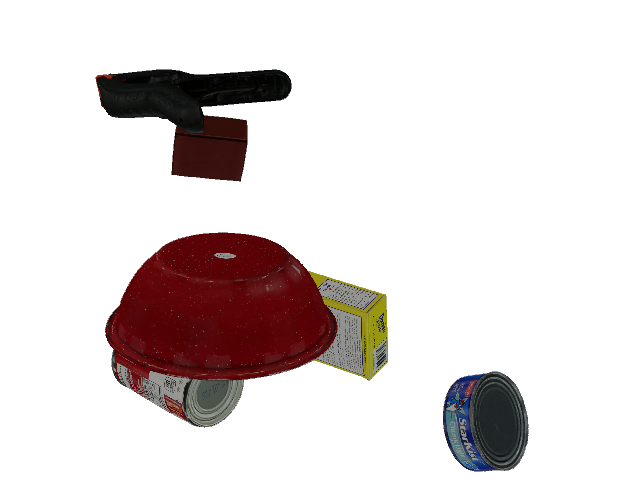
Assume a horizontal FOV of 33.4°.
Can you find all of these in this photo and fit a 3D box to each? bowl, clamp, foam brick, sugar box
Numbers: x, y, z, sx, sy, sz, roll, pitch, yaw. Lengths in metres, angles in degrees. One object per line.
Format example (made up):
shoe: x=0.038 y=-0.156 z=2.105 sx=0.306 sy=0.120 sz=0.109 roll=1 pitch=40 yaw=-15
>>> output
bowl: x=-0.067 y=0.035 z=0.736 sx=0.162 sy=0.055 sz=0.162 roll=2 pitch=21 yaw=-1
clamp: x=-0.111 y=-0.121 z=0.872 sx=0.172 sy=0.039 sz=0.120 roll=17 pitch=25 yaw=42
foam brick: x=-0.119 y=-0.101 z=1.154 sx=0.078 sy=0.051 sz=0.053 roll=6 pitch=31 yaw=-5
sugar box: x=-0.012 y=0.081 z=1.163 sx=0.176 sy=0.093 sz=0.048 roll=19 pitch=38 yaw=31

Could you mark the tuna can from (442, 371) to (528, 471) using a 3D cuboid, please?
tuna can: x=0.145 y=0.160 z=0.939 sx=0.034 sy=0.086 sz=0.085 roll=-15 pitch=-10 yaw=42

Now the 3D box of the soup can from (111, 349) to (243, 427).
soup can: x=-0.124 y=0.114 z=0.928 sx=0.102 sy=0.068 sz=0.068 roll=20 pitch=13 yaw=40
